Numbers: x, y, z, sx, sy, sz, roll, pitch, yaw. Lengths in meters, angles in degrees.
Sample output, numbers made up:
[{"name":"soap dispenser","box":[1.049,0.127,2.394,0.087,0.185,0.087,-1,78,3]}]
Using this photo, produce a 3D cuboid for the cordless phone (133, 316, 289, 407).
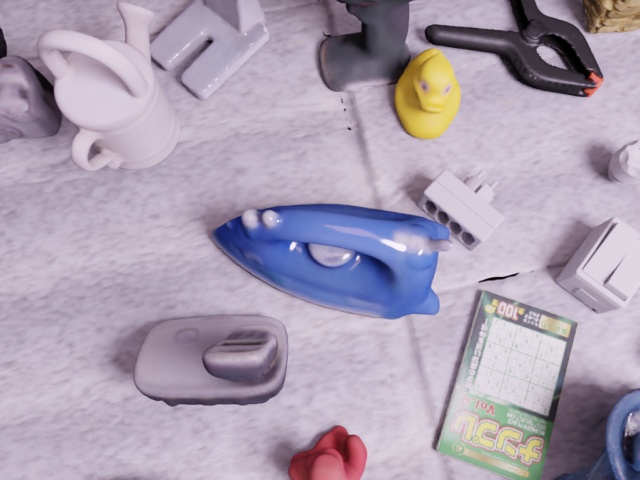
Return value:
[{"name":"cordless phone","box":[-0.104,0.107,0.523,0.147,0.185,0.094,-4,76,-1]}]

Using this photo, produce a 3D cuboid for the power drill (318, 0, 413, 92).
[{"name":"power drill","box":[0.046,-0.243,0.602,0.229,0.208,0.075,-11,76,-3]}]

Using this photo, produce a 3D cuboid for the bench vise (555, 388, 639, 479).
[{"name":"bench vise","box":[0.291,0.219,0.480,0.121,0.220,0.207,26,77,6]}]

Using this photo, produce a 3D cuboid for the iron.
[{"name":"iron","box":[0.005,0.002,0.573,0.258,0.141,0.119,9,76,2]}]

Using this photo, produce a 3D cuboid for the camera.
[{"name":"camera","box":[-0.379,-0.187,0.639,0.143,0.101,0.137,-5,76,-2]}]

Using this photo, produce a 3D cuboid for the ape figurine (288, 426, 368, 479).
[{"name":"ape figurine","box":[0.008,0.219,0.543,0.078,0.092,0.076,0,75,0]}]

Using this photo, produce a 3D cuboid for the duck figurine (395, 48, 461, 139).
[{"name":"duck figurine","box":[0.127,-0.178,0.649,0.077,0.086,0.104,7,76,1]}]

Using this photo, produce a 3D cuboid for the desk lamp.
[{"name":"desk lamp","box":[-0.105,-0.290,0.610,0.118,0.213,0.203,39,79,9]}]

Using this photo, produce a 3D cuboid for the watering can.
[{"name":"watering can","box":[-0.215,-0.160,0.585,0.101,0.194,0.173,-5,76,-1]}]

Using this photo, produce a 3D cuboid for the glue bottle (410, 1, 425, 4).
[{"name":"glue bottle","box":[0.099,-0.332,0.643,0.078,0.173,0.037,-3,75,-1]}]
